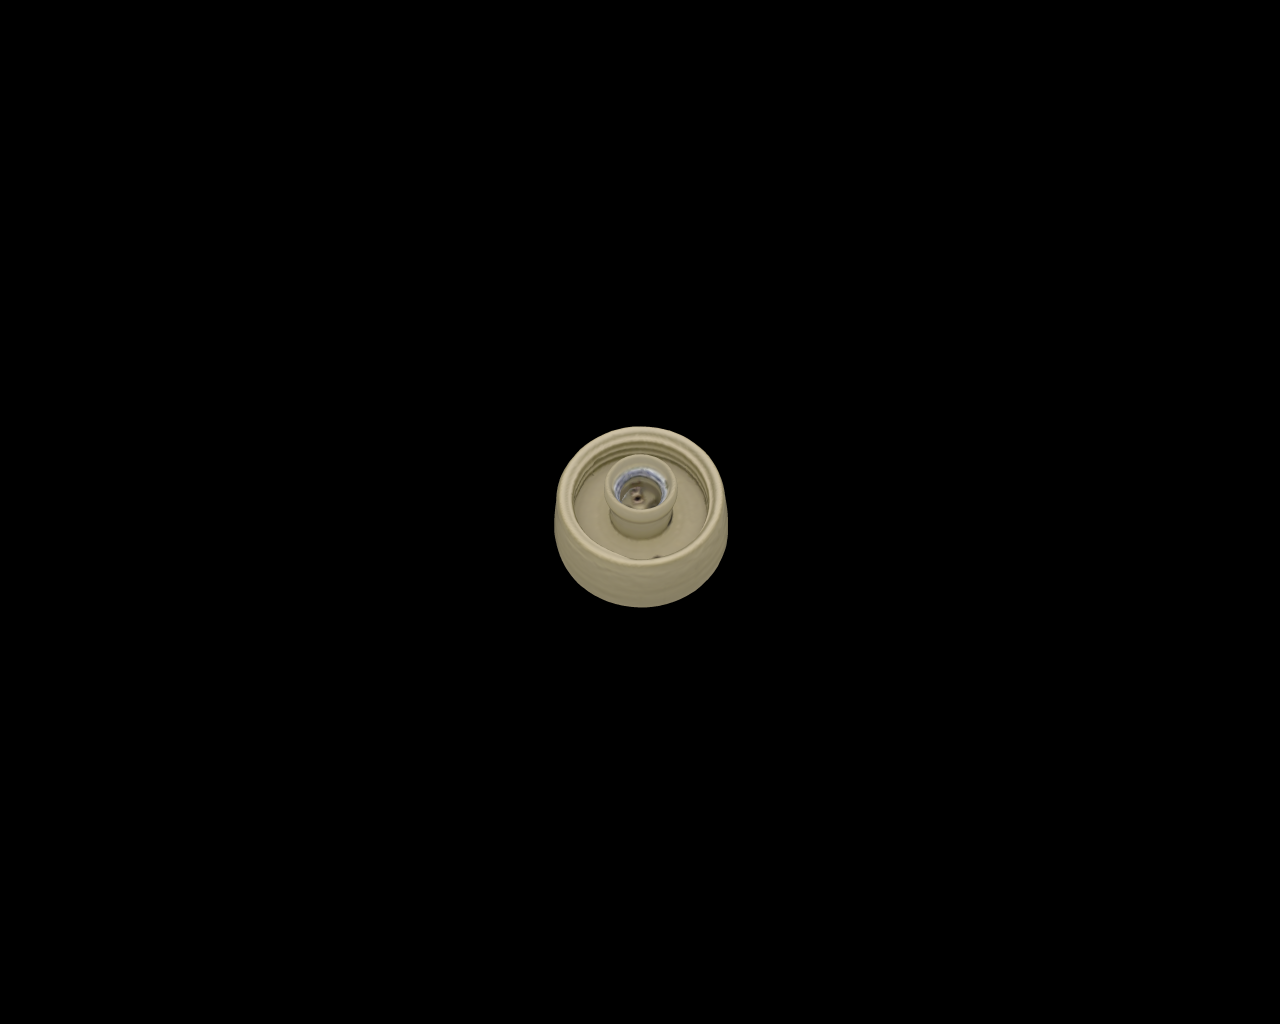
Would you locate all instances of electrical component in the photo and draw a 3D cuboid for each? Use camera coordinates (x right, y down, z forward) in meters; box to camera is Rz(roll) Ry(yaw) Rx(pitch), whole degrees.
[{"bbox_3d":[0.001,-0.003,0.650,0.108,0.108,0.060,0,-30,0],"label":"electrical component"}]
